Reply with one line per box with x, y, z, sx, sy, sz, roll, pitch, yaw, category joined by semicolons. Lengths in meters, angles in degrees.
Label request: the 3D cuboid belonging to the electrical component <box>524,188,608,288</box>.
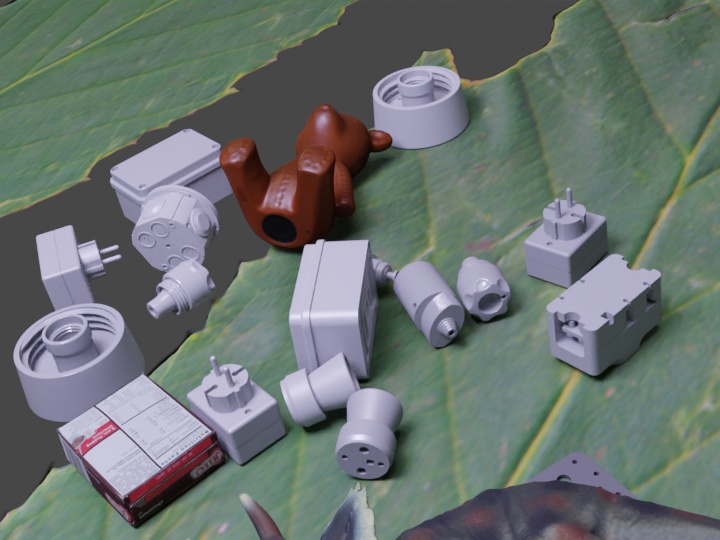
0.183;-0.036;0.956;0.047;0.076;0.066;21;48;37;electrical component

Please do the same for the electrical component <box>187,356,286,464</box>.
-0.103;0.101;0.854;0.047;0.076;0.066;-33;41;-26;electrical component

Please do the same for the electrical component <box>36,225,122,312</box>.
-0.276;-0.007;1.071;0.076;0.047;0.083;-19;37;-9;electrical component

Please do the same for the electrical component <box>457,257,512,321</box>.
0.106;0.012;0.942;0.043;0.043;0.062;-14;35;-3;electrical component

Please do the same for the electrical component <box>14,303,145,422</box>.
-0.250;0.074;0.946;0.108;0.060;0.108;-8;37;6;electrical component

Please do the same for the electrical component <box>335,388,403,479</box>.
0.007;0.125;0.819;0.045;0.045;0.055;-1;38;14;electrical component

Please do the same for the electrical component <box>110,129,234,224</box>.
-0.203;-0.097;1.163;0.113;0.057;0.078;-33;41;-26;electrical component

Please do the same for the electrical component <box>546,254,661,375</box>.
0.198;0.038;0.869;0.089;0.055;0.050;-35;42;-28;electrical component

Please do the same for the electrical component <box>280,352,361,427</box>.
-0.030;0.097;0.861;0.055;0.045;0.045;-23;37;2;electrical component

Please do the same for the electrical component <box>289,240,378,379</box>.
-0.021;0.033;0.921;0.057;0.078;0.113;-2;37;9;electrical component

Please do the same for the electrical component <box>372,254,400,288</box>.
0.000;0.000;0.990;0.078;0.040;0.040;11;42;28;electrical component

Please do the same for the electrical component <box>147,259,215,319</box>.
-0.171;0.022;1.008;0.043;0.043;0.062;24;51;39;electrical component

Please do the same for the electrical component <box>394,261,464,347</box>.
0.063;0.032;0.928;0.043;0.043;0.081;-19;37;-10;electrical component

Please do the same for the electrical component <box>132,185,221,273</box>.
-0.182;-0.040;1.064;0.080;0.080;0.051;-1;43;15;electrical component

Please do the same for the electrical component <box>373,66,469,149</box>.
0.066;-0.190;1.207;0.108;0.060;0.108;-8;37;6;electrical component
